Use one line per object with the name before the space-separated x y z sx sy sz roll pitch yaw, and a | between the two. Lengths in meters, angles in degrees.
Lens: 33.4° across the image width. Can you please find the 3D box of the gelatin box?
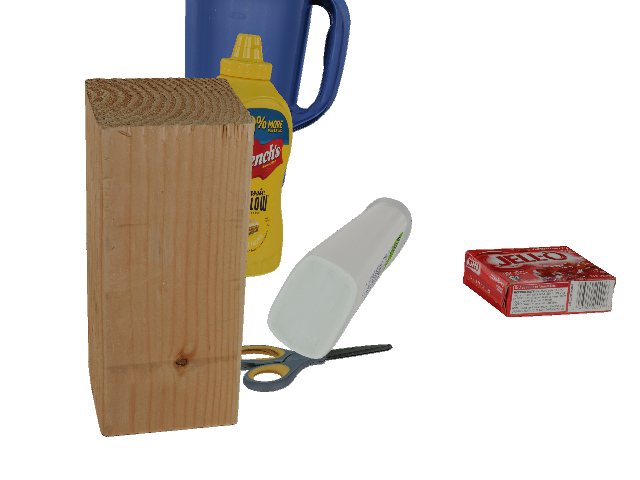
gelatin box | 0.160 0.029 0.790 0.089 0.030 0.073 -2 19 -17

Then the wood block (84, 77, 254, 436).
wood block | -0.099 0.010 0.669 0.090 0.206 0.090 -3 26 -17

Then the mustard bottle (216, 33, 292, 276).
mustard bottle | -0.067 -0.068 0.854 0.096 0.192 0.058 -3 15 -41

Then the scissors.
scissors | -0.009 0.142 1.214 0.201 0.016 0.096 1 24 -8

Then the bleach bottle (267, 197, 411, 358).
bleach bottle | 0.036 0.021 1.055 0.068 0.103 0.250 33 26 8

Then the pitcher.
pitcher | -0.070 -0.165 1.095 0.144 0.243 0.149 -7 29 -26
